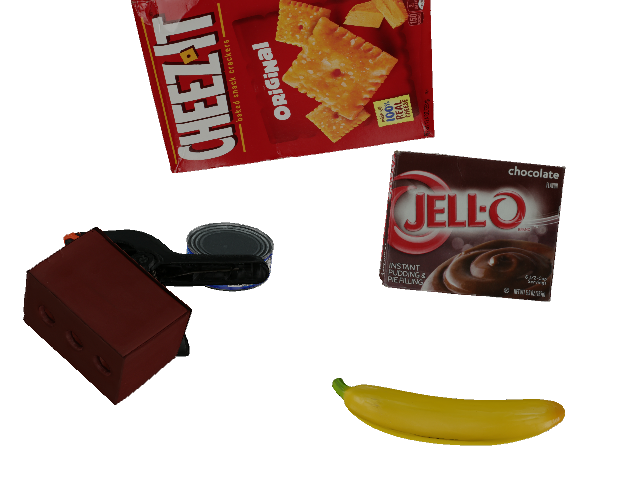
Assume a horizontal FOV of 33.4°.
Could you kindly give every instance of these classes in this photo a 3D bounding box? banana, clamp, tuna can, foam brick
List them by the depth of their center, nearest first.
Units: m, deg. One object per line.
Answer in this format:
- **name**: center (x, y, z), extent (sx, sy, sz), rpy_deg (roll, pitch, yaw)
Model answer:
- **foam brick**: center (-0.121, 0.042, 0.602), extent (0.078, 0.053, 0.051), rpy_deg (39, 50, 15)
- **clamp**: center (-0.129, 0.025, 0.859), extent (0.172, 0.039, 0.120), rpy_deg (27, 39, 31)
- **banana**: center (0.105, 0.140, 0.880), extent (0.198, 0.037, 0.069), rpy_deg (8, 29, 4)
- **tuna can**: center (-0.090, 0.016, 1.053), extent (0.086, 0.034, 0.086), rpy_deg (6, 27, -3)

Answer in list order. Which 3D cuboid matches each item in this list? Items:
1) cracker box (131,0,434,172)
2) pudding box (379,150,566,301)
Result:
- **cracker box**: center (-0.023, -0.143, 0.807), extent (0.213, 0.164, 0.072), rpy_deg (-9, 45, -1)
- **pudding box**: center (0.100, -0.011, 0.707), extent (0.113, 0.090, 0.039), rpy_deg (5, 8, 0)
